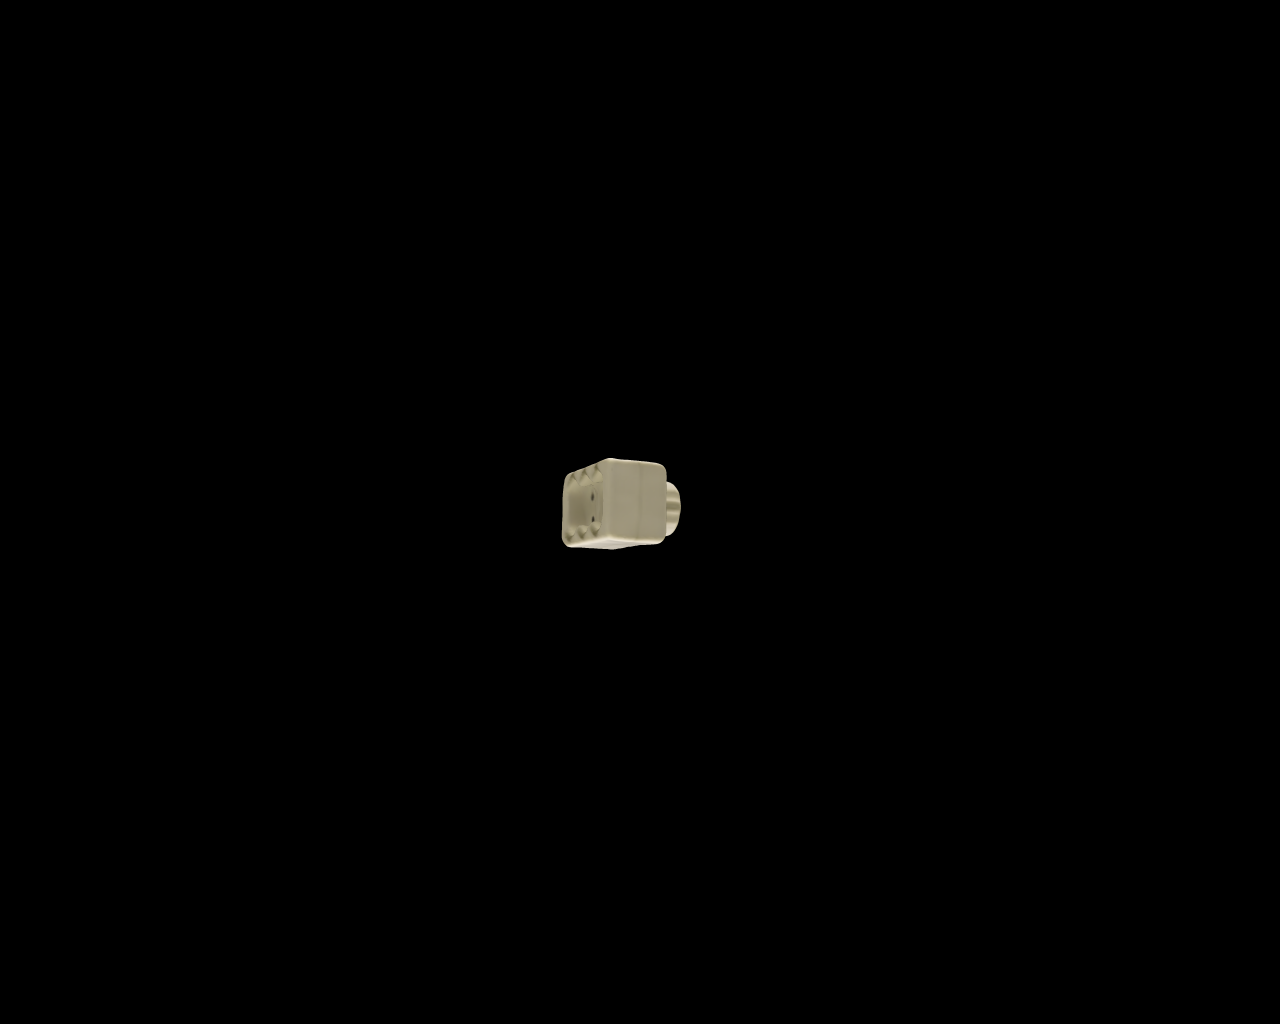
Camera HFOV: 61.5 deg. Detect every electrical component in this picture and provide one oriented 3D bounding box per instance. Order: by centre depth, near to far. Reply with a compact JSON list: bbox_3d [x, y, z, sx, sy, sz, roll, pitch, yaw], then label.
[{"bbox_3d":[0.001,-0.003,0.650,0.077,0.047,0.065,4,-8,-27],"label":"electrical component"}]
